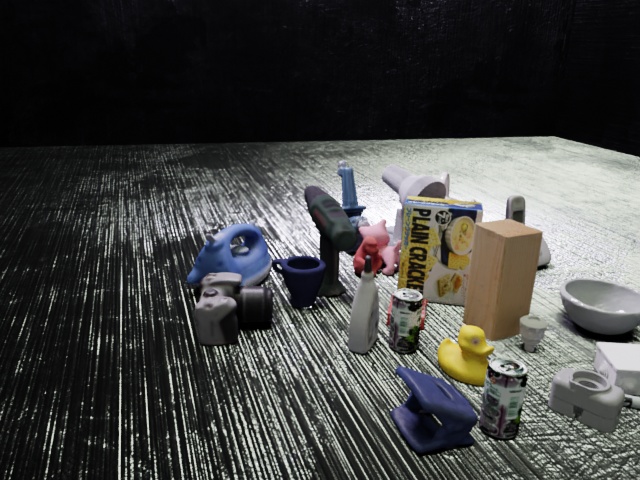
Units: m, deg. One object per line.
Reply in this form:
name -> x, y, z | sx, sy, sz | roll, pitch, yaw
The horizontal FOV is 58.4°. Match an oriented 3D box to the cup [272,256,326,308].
cup -> -0.047, 0.087, 1.175 | 0.117, 0.095, 0.092 | 10, 21, 21

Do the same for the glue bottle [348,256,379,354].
glue bottle -> 0.081, 0.109, 1.008 | 0.037, 0.173, 0.078 | 11, 21, 24

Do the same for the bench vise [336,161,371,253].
bench vise -> 0.088, -0.090, 1.505 | 0.122, 0.220, 0.206 | -14, 25, -37

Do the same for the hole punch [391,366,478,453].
hole punch -> 0.160, 0.228, 0.802 | 0.101, 0.091, 0.108 | -4, 20, -18

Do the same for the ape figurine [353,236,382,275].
ape figurine -> 0.113, 0.036, 1.342 | 0.078, 0.092, 0.076 | -8, 22, -27

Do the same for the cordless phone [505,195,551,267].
cordless phone -> 0.504, -0.021, 1.408 | 0.148, 0.185, 0.093 | -9, 22, -29

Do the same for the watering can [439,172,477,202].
watering can -> 0.344, -0.090, 1.574 | 0.173, 0.194, 0.101 | 2, 19, 1

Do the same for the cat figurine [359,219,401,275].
cat figurine -> 0.151, 0.010, 1.383 | 0.067, 0.118, 0.127 | -13, 24, -36

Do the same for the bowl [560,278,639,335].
bowl -> 0.552, 0.139, 1.122 | 0.167, 0.075, 0.167 | 2, 19, 0

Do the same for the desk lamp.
desk lamp -> 0.224, -0.085, 1.515 | 0.118, 0.214, 0.202 | -12, 24, -35

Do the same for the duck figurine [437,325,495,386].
duck figurine -> 0.245, 0.181, 0.950 | 0.078, 0.086, 0.104 | -14, 25, -38

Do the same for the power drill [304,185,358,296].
power drill -> 0.011, 0.004, 1.246 | 0.076, 0.208, 0.229 | -6, 21, -21

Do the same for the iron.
iron -> -0.181, 0.023, 1.274 | 0.118, 0.141, 0.259 | 11, 21, 23

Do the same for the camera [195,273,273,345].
camera -> -0.156, 0.118, 1.066 | 0.137, 0.101, 0.143 | 0, 19, -5
